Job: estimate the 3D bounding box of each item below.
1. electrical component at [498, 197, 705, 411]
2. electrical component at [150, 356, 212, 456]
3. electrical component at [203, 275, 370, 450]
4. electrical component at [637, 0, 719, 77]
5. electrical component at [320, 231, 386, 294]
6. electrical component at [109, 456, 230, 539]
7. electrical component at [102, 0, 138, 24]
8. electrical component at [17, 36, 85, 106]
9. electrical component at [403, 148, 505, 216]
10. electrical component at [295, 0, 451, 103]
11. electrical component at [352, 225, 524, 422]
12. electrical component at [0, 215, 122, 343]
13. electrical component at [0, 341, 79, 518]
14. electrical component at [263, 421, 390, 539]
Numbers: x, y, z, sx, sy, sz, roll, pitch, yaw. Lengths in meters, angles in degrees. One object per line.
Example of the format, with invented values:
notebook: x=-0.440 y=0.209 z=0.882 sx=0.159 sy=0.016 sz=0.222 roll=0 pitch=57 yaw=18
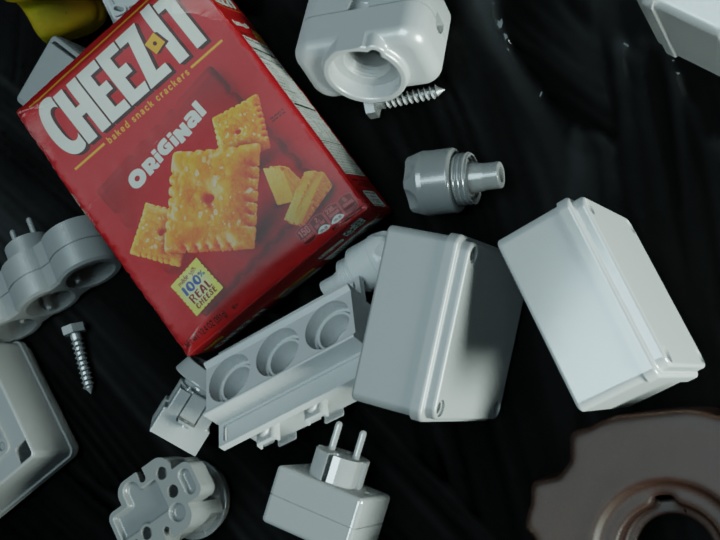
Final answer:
electrical component: x=0.140 y=0.022 z=0.618 sx=0.056 sy=0.109 sz=0.108 roll=-31 pitch=72 yaw=22
electrical component: x=-0.118 y=0.094 z=0.764 sx=0.048 sy=0.066 sz=0.055 roll=32 pitch=90 yaw=-10
electrical component: x=-0.037 y=0.067 z=0.714 sx=0.121 sy=0.063 sz=0.078 roll=-29 pitch=43 yaw=22
electrical component: x=0.213 y=-0.174 z=0.607 sx=0.056 sy=0.109 sz=0.108 roll=34 pitch=99 yaw=22
electrical component: x=0.000 y=0.000 z=0.730 sx=0.061 sy=0.035 sz=0.035 roll=-28 pitch=73 yaw=23
electrical component: x=-0.129 y=0.163 z=0.759 sx=0.078 sy=0.057 sz=0.058 roll=-37 pitch=70 yaw=17
electrical component: x=-0.143 y=-0.210 z=0.800 sx=0.096 sy=0.061 sz=0.061 roll=-26 pitch=69 yaw=-7
electrical component: x=-0.209 y=-0.129 z=0.830 sx=0.096 sy=0.061 sz=0.061 roll=37 pitch=100 yaw=24
electrical component: x=0.063 y=-0.059 z=0.702 sx=0.062 sy=0.043 sz=0.043 roll=-5 pitch=82 yaw=24
electrical component: x=0.008 y=-0.153 z=0.723 sx=0.095 sy=0.053 sz=0.059 roll=-4 pitch=58 yaw=25
electrical component: x=0.052 y=0.035 z=0.660 sx=0.056 sy=0.109 sz=0.108 roll=12 pitch=89 yaw=29
electrical component: x=-0.255 y=-0.005 z=0.842 sx=0.138 sy=0.052 sz=0.073 roll=-33 pitch=71 yaw=19
electrical component: x=-0.292 y=0.128 z=0.842 sx=0.109 sy=0.056 sz=0.108 roll=-39 pitch=69 yaw=17
electrical component: x=-0.016 y=0.140 z=0.713 sx=0.066 sy=0.047 sz=0.076 roll=17 pitch=90 yaw=26
